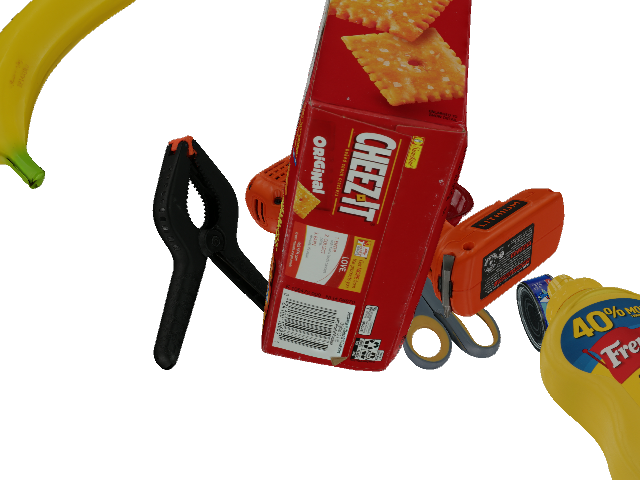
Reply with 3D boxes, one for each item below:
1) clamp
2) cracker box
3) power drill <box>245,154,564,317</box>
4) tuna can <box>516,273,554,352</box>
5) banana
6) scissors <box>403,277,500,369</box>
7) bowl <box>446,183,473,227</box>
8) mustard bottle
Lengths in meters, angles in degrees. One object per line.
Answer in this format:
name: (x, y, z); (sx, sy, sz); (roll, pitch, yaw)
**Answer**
clamp: (-0.102, 0.006, 1.014); (0.036, 0.210, 0.164); (-8, 0, 44)
cracker box: (0.028, -0.067, 0.533); (0.072, 0.213, 0.164); (12, -44, -1)
power drill: (0.070, -0.034, 0.735); (0.184, 0.057, 0.188); (-34, 45, -31)
tuna can: (0.253, 0.083, 1.209); (0.033, 0.086, 0.086); (-16, 2, -6)
banana: (-0.160, -0.112, 0.641); (0.069, 0.197, 0.037); (21, -33, -3)
scissors: (0.083, 0.051, 1.006); (0.096, 0.016, 0.202); (-31, 52, -24)
bowl: (0.087, -0.031, 1.198); (0.162, 0.055, 0.162); (6, 25, -3)
mustard bottle: (0.183, 0.079, 0.619); (0.096, 0.058, 0.192); (-13, 35, -11)
